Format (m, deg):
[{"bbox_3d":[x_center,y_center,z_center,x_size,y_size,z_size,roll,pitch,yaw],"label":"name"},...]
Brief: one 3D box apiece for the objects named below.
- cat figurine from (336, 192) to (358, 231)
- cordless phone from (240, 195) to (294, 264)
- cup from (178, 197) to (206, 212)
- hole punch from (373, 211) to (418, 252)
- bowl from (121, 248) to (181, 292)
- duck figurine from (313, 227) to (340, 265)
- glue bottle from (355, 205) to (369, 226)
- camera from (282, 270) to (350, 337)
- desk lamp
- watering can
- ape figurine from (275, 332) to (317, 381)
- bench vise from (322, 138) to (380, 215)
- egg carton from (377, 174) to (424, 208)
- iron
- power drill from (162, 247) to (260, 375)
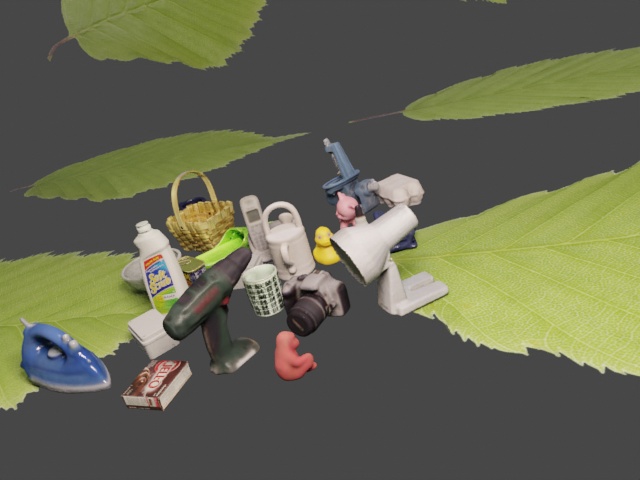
[{"bbox_3d":[0.075,-0.086,1.580,0.067,0.118,0.127,-14,26,3],"label":"cat figurine"},{"bbox_3d":[-0.130,-0.041,1.526,0.147,0.185,0.094,-20,26,-9],"label":"cordless phone"},{"bbox_3d":[-0.412,-0.081,1.870,0.117,0.095,0.092,5,32,37],"label":"cup"},{"bbox_3d":[0.188,-0.030,1.434,0.101,0.091,0.108,-14,26,4],"label":"hole punch"},{"bbox_3d":[-0.447,0.092,1.562,0.167,0.075,0.167,-12,26,6],"label":"bowl"},{"bbox_3d":[0.013,0.005,1.467,0.077,0.086,0.104,-17,26,-3],"label":"duck figurine"},{"bbox_3d":[0.103,-0.003,1.331,0.078,0.173,0.037,-7,27,17],"label":"glue bottle"},{"bbox_3d":[-0.029,0.132,1.216,0.142,0.101,0.137,2,30,32],"label":"camera"},{"bbox_3d":[0.138,0.043,1.171,0.203,0.214,0.117,-23,27,-16],"label":"desk lamp"},{"bbox_3d":[-0.086,-0.008,1.424,0.101,0.194,0.172,-23,26,-14],"label":"watering can"},{"bbox_3d":[-0.055,0.213,1.078,0.076,0.092,0.077,-26,27,-20],"label":"ape figurine"},{"bbox_3d":[0.089,-0.193,1.670,0.206,0.220,0.122,1,30,31],"label":"bench vise"},{"bbox_3d":[0.227,-0.139,1.658,0.107,0.069,0.149,-26,28,-21],"label":"egg carton"},{"bbox_3d":[-0.560,0.242,1.245,0.257,0.142,0.119,4,32,34],"label":"iron"},{"bbox_3d":[-0.197,0.152,1.146,0.075,0.209,0.230,9,35,41],"label":"power drill"}]
